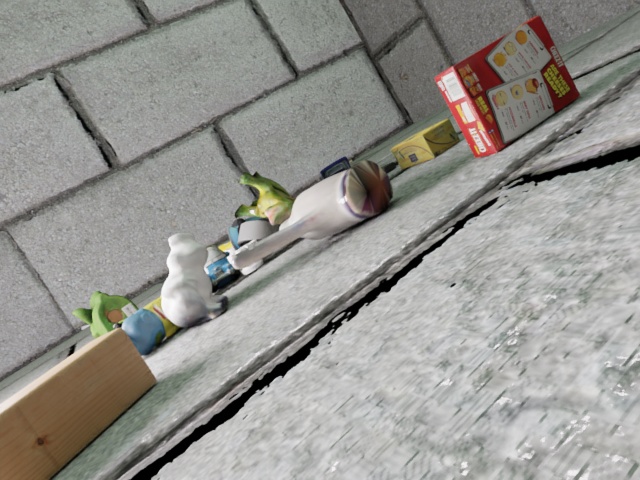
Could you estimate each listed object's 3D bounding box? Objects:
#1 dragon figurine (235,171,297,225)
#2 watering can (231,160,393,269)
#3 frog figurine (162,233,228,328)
[{"bbox_3d":[-0.063,-0.086,1.267,0.243,0.121,0.413,16,13,14],"label":"dragon figurine"},{"bbox_3d":[0.003,-0.048,0.959,0.222,0.103,0.353,-24,10,38],"label":"watering can"},{"bbox_3d":[-0.244,0.072,0.931,0.122,0.159,0.139,-31,6,15],"label":"frog figurine"}]
